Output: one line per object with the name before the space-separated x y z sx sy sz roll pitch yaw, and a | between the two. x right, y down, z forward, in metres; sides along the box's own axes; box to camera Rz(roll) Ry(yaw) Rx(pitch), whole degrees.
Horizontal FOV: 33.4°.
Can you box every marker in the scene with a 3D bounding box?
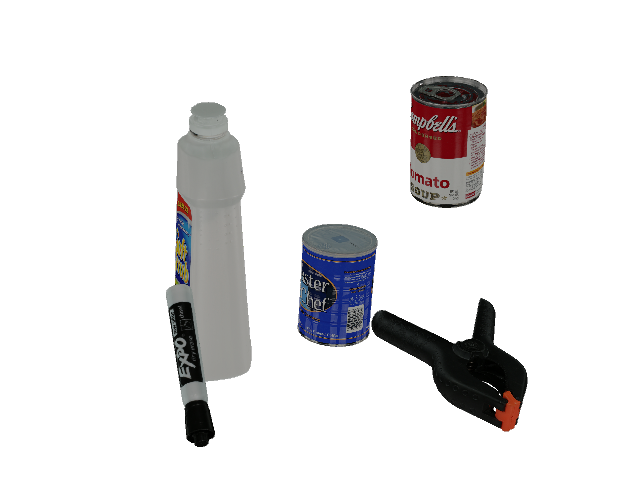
marker | -0.088 0.083 0.721 0.020 0.121 0.020 -9 -36 -7

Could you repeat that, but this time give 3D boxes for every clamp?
clamp | 0.134 0.100 0.929 0.120 0.039 0.172 -16 36 -23

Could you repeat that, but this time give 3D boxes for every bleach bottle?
bleach bottle | -0.096 -0.003 0.920 0.068 0.251 0.103 -7 34 -14

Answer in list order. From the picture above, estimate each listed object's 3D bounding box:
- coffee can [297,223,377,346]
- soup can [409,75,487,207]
coffee can | 0.022 0.060 1.468 0.103 0.140 0.103 3 23 -1
soup can | 0.115 -0.089 0.967 0.068 0.102 0.068 -1 30 1
